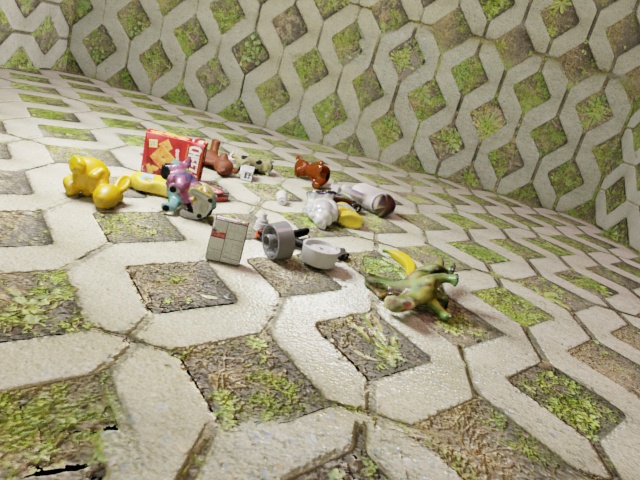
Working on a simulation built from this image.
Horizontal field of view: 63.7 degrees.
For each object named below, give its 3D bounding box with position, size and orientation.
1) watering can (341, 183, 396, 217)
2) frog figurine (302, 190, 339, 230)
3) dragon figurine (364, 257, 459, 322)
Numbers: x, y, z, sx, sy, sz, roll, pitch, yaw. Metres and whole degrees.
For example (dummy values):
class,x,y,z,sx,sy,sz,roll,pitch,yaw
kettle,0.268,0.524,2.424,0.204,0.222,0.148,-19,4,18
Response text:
class,x,y,z,sx,sy,sz,roll,pitch,yaw
watering can,0.242,-0.179,2.268,0.227,0.103,0.346,32,14,38
frog figurine,0.006,-0.093,1.857,0.137,0.120,0.163,15,51,-29
dragon figurine,0.244,0.111,1.418,0.243,0.120,0.415,9,16,4
